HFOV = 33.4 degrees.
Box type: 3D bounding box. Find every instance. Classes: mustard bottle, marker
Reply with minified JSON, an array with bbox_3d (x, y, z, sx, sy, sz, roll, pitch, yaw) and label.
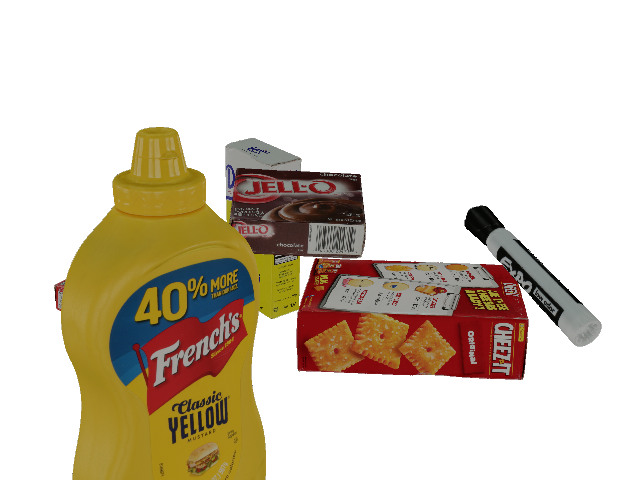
[{"bbox_3d":[-0.071,0.043,0.491,0.096,0.192,0.058,-15,23,-38],"label":"mustard bottle"},{"bbox_3d":[0.120,0.017,0.621,0.020,0.020,0.121,0,34,-30],"label":"marker"}]

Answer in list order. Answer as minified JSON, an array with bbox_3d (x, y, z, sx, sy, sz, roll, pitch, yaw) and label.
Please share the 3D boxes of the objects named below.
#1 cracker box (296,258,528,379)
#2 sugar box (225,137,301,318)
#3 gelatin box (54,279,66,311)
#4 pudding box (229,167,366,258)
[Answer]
[{"bbox_3d":[0.090,0.076,1.063,0.214,0.072,0.164,2,17,5],"label":"cracker box"},{"bbox_3d":[-0.063,-0.014,1.153,0.048,0.176,0.093,-18,28,-33],"label":"sugar box"},{"bbox_3d":[-0.198,0.052,1.024,0.089,0.030,0.073,16,25,24],"label":"gelatin box"},{"bbox_3d":[-0.020,-0.025,0.905,0.113,0.039,0.090,4,32,-4],"label":"pudding box"}]
